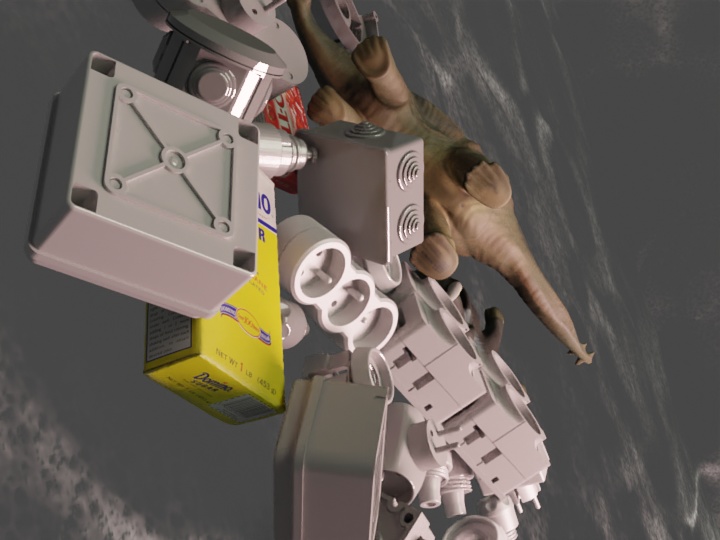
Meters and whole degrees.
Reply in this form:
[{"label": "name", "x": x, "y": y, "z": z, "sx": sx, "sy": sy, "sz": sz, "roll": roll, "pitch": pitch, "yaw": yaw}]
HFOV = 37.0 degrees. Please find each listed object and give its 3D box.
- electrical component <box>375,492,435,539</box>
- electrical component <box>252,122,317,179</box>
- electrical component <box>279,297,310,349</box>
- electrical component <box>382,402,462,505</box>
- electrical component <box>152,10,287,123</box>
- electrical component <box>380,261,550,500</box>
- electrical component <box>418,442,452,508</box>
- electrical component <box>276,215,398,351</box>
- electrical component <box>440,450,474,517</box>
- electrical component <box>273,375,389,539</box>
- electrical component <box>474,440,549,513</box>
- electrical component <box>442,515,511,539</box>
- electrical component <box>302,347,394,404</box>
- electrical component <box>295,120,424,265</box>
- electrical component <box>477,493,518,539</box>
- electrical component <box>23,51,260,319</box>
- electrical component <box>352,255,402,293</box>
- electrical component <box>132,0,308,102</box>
[{"label": "electrical component", "x": 0.026, "y": 0.193, "z": 0.773, "sx": 0.048, "sy": 0.066, "sz": 0.055, "roll": -54, "pitch": 141, "yaw": -23}, {"label": "electrical component", "x": -0.066, "y": -0.083, "z": 0.757, "sx": 0.078, "sy": 0.040, "sz": 0.040, "roll": 0, "pitch": 70, "yaw": -36}, {"label": "electrical component", "x": -0.052, "y": 0.037, "z": 0.735, "sx": 0.061, "sy": 0.035, "sz": 0.035, "roll": 22, "pitch": 53, "yaw": -66}, {"label": "electrical component", "x": 0.041, "y": 0.137, "z": 0.820, "sx": 0.043, "sy": 0.079, "sz": 0.077, "roll": 60, "pitch": 23, "yaw": -25}, {"label": "electrical component", "x": -0.091, "y": -0.128, "z": 0.682, "sx": 0.080, "sy": 0.051, "sz": 0.080, "roll": 25, "pitch": 16, "yaw": -8}, {"label": "electrical component", "x": 0.082, "y": 0.090, "z": 0.905, "sx": 0.186, "sy": 0.060, "sz": 0.105, "roll": 48, "pitch": 13, "yaw": -25}, {"label": "electrical component", "x": 0.055, "y": 0.163, "z": 0.884, "sx": 0.043, "sy": 0.043, "sz": 0.062, "roll": 45, "pitch": 34, "yaw": -50}, {"label": "electrical component", "x": -0.031, "y": 0.006, "z": 0.791, "sx": 0.074, "sy": 0.052, "sz": 0.138, "roll": 37, "pitch": -8, "yaw": 39}, {"label": "electrical component", "x": 0.077, "y": 0.180, "z": 0.926, "sx": 0.043, "sy": 0.043, "sz": 0.062, "roll": 30, "pitch": 47, "yaw": -60}, {"label": "electrical component", "x": -0.018, "y": 0.129, "z": 0.652, "sx": 0.078, "sy": 0.057, "sz": 0.113, "roll": -77, "pitch": 172, "yaw": -54}, {"label": "electrical component", "x": 0.155, "y": 0.206, "z": 1.068, "sx": 0.076, "sy": 0.066, "sz": 0.047, "roll": 67, "pitch": 21, "yaw": -12}, {"label": "electrical component", "x": 0.103, "y": 0.247, "z": 0.917, "sx": 0.078, "sy": 0.058, "sz": 0.057, "roll": -83, "pitch": 151, "yaw": -48}, {"label": "electrical component", "x": -0.009, "y": 0.083, "z": 0.774, "sx": 0.048, "sy": 0.055, "sz": 0.066, "roll": 56, "pitch": 26, "yaw": -35}, {"label": "electrical component", "x": 0.001, "y": -0.060, "z": 0.798, "sx": 0.048, "sy": 0.100, "sz": 0.099, "roll": -26, "pitch": 123, "yaw": -43}, {"label": "electrical component", "x": 0.135, "y": 0.246, "z": 1.029, "sx": 0.035, "sy": 0.035, "sz": 0.061, "roll": -19, "pitch": 93, "yaw": -69}, {"label": "electrical component", "x": -0.112, "y": -0.043, "z": 0.569, "sx": 0.109, "sy": 0.056, "sz": 0.108, "roll": 22, "pitch": 48, "yaw": -31}, {"label": "electrical component", "x": 0.000, "y": 0.000, "z": 0.866, "sx": 0.066, "sy": 0.055, "sz": 0.048, "roll": 68, "pitch": 21, "yaw": -9}, {"label": "electrical component", "x": -0.083, "y": -0.176, "z": 0.738, "sx": 0.138, "sy": 0.074, "sz": 0.052, "roll": 36, "pitch": 44, "yaw": -36}]
